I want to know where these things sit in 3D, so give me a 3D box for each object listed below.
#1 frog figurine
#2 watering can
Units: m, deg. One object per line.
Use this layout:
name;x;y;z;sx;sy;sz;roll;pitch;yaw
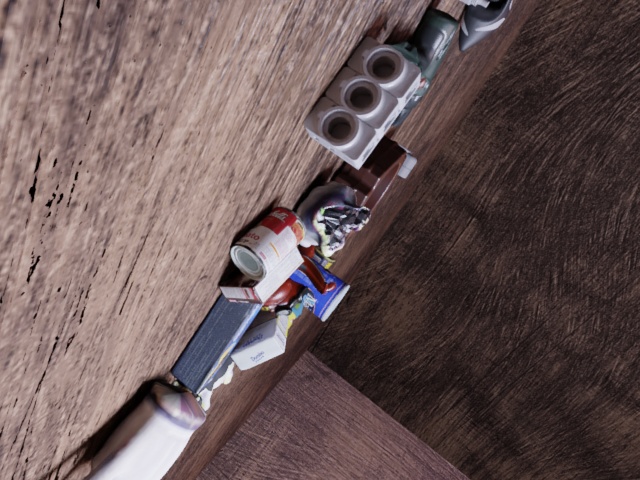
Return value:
frog figurine;0.003;-0.049;0.973;0.137;0.122;0.161;-62;-155;2
watering can;-0.286;0.325;0.781;0.226;0.104;0.343;-52;171;-12
